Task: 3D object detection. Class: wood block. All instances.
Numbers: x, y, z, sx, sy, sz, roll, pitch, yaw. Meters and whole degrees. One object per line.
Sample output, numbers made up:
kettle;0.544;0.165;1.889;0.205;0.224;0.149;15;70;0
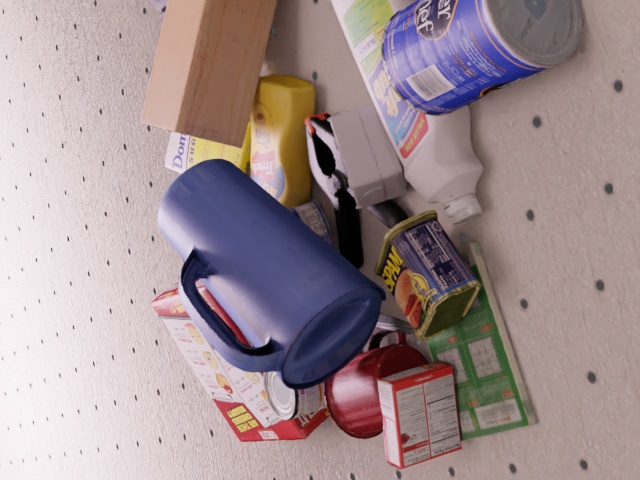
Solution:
wood block;-0.118;-0.214;1.175;0.091;0.090;0.206;18;95;54

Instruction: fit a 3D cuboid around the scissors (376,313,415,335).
scissors;0.032;0.095;1.131;0.096;0.016;0.202;-59;29;5

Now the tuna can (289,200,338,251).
tuna can;-0.008;0.001;1.176;0.086;0.033;0.086;162;90;-80

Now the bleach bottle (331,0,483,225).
bleach bottle;0.095;-0.138;0.991;0.103;0.067;0.251;-33;75;51

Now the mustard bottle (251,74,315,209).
mustard bottle;-0.045;-0.087;1.213;0.096;0.058;0.192;27;121;52

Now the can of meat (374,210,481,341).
can of meat;0.100;0.035;0.993;0.084;0.057;0.102;59;161;22

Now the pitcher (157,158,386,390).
pitcher;-0.065;0.029;1.074;0.145;0.149;0.243;-48;61;3

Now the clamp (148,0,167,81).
clamp;-0.186;-0.277;1.386;0.210;0.036;0.164;15;121;50

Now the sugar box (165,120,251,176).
sugar box;-0.127;-0.114;1.322;0.176;0.048;0.093;22;99;49

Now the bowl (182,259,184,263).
bowl;-0.100;0.028;1.303;0.162;0.055;0.162;32;142;29

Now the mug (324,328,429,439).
mug;0.066;0.142;1.100;0.082;0.093;0.117;-26;46;51

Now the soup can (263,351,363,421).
soup can;-0.003;0.156;1.181;0.069;0.102;0.068;22;117;52

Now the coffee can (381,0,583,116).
coffee can;0.132;-0.172;0.888;0.141;0.102;0.103;-20;83;56

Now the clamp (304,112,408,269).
clamp;0.027;-0.052;1.137;0.120;0.039;0.171;-51;58;45

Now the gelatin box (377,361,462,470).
gelatin box;0.097;0.170;1.037;0.030;0.073;0.089;11;111;60

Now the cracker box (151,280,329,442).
cracker box;-0.092;0.135;1.277;0.213;0.072;0.164;58;148;-9
